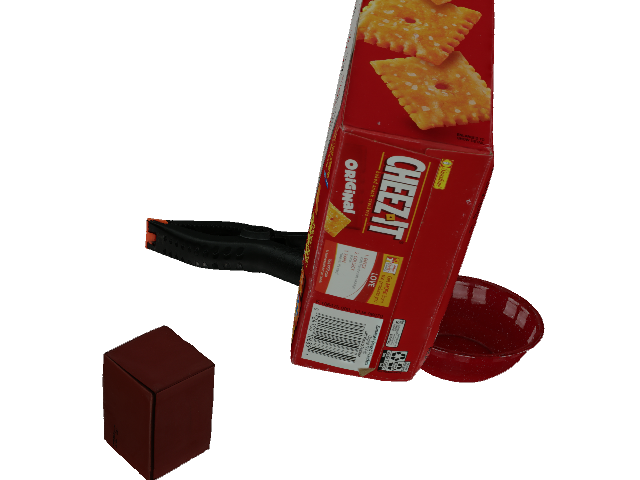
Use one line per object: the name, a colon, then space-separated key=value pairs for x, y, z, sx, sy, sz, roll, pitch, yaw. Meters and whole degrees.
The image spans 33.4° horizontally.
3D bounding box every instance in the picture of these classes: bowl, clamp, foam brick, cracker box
bowl: x=0.139 y=0.094 z=1.069 sx=0.162 sy=0.055 sz=0.162 roll=5 pitch=27 yaw=-3
clamp: x=-0.051 y=0.010 z=0.905 sx=0.210 sy=0.036 sz=0.164 roll=7 pitch=12 yaw=5
foam brick: x=-0.106 y=0.105 z=0.695 sx=0.051 sy=0.078 sz=0.053 roll=-25 pitch=45 yaw=-39
cracker box: x=0.041 y=-0.060 z=0.547 sx=0.072 sy=0.213 sz=0.164 roll=11 pitch=-43 yaw=0
